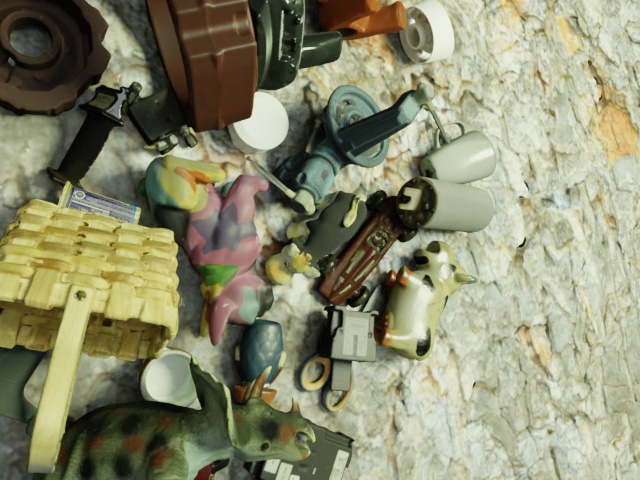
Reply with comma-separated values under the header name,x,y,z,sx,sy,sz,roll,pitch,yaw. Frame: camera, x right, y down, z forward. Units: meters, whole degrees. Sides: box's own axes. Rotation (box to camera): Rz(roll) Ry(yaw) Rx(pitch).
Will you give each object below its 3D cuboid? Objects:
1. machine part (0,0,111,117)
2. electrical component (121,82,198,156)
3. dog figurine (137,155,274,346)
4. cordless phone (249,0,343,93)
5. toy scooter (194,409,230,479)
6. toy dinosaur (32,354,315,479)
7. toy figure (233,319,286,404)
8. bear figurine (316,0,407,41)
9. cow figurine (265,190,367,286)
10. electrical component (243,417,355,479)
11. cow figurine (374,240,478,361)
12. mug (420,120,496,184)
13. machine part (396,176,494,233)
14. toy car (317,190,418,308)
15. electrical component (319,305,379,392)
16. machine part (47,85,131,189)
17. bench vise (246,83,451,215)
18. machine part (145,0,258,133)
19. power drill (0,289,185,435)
name,x,y,z,sx,sy,sz,roll,pitch,yaw
machine part,-0.345,-0.235,0.641,0.179,0.056,0.179,2,85,-25
electrical component,-0.213,-0.157,0.700,0.078,0.045,0.102,-30,98,-23
dog figurine,-0.145,0.018,0.682,0.191,0.108,0.219,12,82,-24
cordless phone,-0.035,-0.287,0.741,0.184,0.146,0.089,-22,52,-29
toy scooter,-0.179,0.300,0.653,0.135,0.075,0.183,3,86,-19
toy dinosaur,-0.214,0.242,0.579,0.405,0.131,0.192,-13,57,7
toy figure,-0.083,0.185,0.718,0.057,0.064,0.154,17,80,-61
bear figurine,0.050,-0.410,0.811,0.120,0.132,0.195,3,86,-54
cow figurine,-0.001,0.000,0.755,0.068,0.098,0.167,48,68,-20
electrical component,-0.031,0.301,0.730,0.134,0.058,0.115,28,72,-20
cow figurine,0.162,0.090,0.829,0.127,0.085,0.195,26,72,-15
mug,0.219,-0.137,0.882,0.107,0.081,0.109,-23,99,-16
machine part,0.198,-0.051,0.838,0.243,0.079,0.079,3,83,-46
toy car,0.074,0.013,0.814,0.089,0.053,0.202,47,67,-17
electrical component,0.038,0.155,0.765,0.075,0.048,0.119,14,75,-20
machine part,-0.281,-0.127,0.655,0.039,0.084,0.139,34,78,-52
bench vise,0.044,-0.135,0.720,0.128,0.241,0.224,54,47,-16
machine part,-0.144,-0.249,0.637,0.087,0.201,0.201,-18,70,-18
power drill,-0.296,0.113,0.614,0.232,0.086,0.207,25,78,-19
